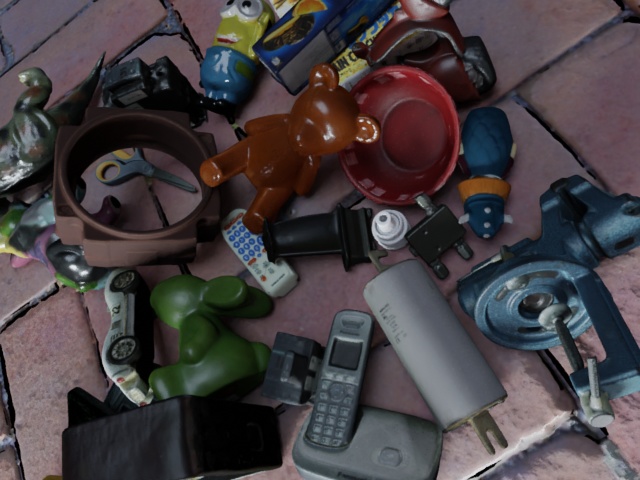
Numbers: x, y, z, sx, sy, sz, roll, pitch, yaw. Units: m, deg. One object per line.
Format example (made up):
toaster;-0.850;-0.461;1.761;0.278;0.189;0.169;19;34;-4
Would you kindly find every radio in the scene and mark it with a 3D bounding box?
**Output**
radio;-0.132;0.212;0.542;0.131;0.229;0.073;-18;67;9

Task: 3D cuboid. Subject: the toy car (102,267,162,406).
toy car;-0.235;0.114;0.671;0.056;0.073;0.202;-21;42;-1

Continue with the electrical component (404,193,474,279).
electrical component;0.128;-0.005;0.608;0.063;0.021;0.094;-39;98;4

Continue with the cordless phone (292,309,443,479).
cordless phone;0.060;0.169;0.565;0.147;0.088;0.184;4;70;23

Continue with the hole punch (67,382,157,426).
hole punch;-0.244;0.232;0.666;0.142;0.092;0.115;20;111;23

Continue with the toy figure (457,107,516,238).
toy figure;0.189;-0.074;0.611;0.064;0.057;0.154;-3;75;35

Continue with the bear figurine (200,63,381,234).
bear figurine;-0.034;-0.106;0.639;0.196;0.120;0.132;-23;21;52

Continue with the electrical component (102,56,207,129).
electrical component;-0.245;-0.204;0.780;0.115;0.134;0.058;-19;68;12

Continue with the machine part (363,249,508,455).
machine part;0.116;0.107;0.565;0.079;0.079;0.243;-33;65;8

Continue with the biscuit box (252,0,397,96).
biscuit box;0.013;-0.279;0.672;0.202;0.059;0.063;-43;63;4

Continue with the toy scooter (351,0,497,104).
toy scooter;0.119;-0.222;0.636;0.135;0.183;0.075;-23;41;26

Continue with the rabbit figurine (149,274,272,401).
rabbit figurine;-0.140;0.104;0.639;0.159;0.121;0.170;-35;66;4

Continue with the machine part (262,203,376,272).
machine part;-0.001;-0.002;0.655;0.139;0.039;0.084;-3;74;-3

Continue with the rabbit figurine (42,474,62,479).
rabbit figurine;-0.324;0.384;0.613;0.122;0.162;0.173;11;94;11

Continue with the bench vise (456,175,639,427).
bench vise;0.238;0.052;0.492;0.224;0.128;0.241;-23;33;20

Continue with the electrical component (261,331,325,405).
electrical component;-0.030;0.142;0.587;0.048;0.119;0.075;8;78;23

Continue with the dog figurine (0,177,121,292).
dog figurine;-0.397;0.011;0.784;0.219;0.108;0.191;-23;68;17

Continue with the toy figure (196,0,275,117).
toy figure;-0.124;-0.270;0.788;0.082;0.089;0.180;17;88;-2

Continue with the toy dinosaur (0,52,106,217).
toy dinosaur;-0.485;-0.141;0.866;0.405;0.131;0.192;-36;76;1

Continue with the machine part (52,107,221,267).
machine part;-0.234;-0.071;0.702;0.201;0.087;0.201;-1;65;-18
